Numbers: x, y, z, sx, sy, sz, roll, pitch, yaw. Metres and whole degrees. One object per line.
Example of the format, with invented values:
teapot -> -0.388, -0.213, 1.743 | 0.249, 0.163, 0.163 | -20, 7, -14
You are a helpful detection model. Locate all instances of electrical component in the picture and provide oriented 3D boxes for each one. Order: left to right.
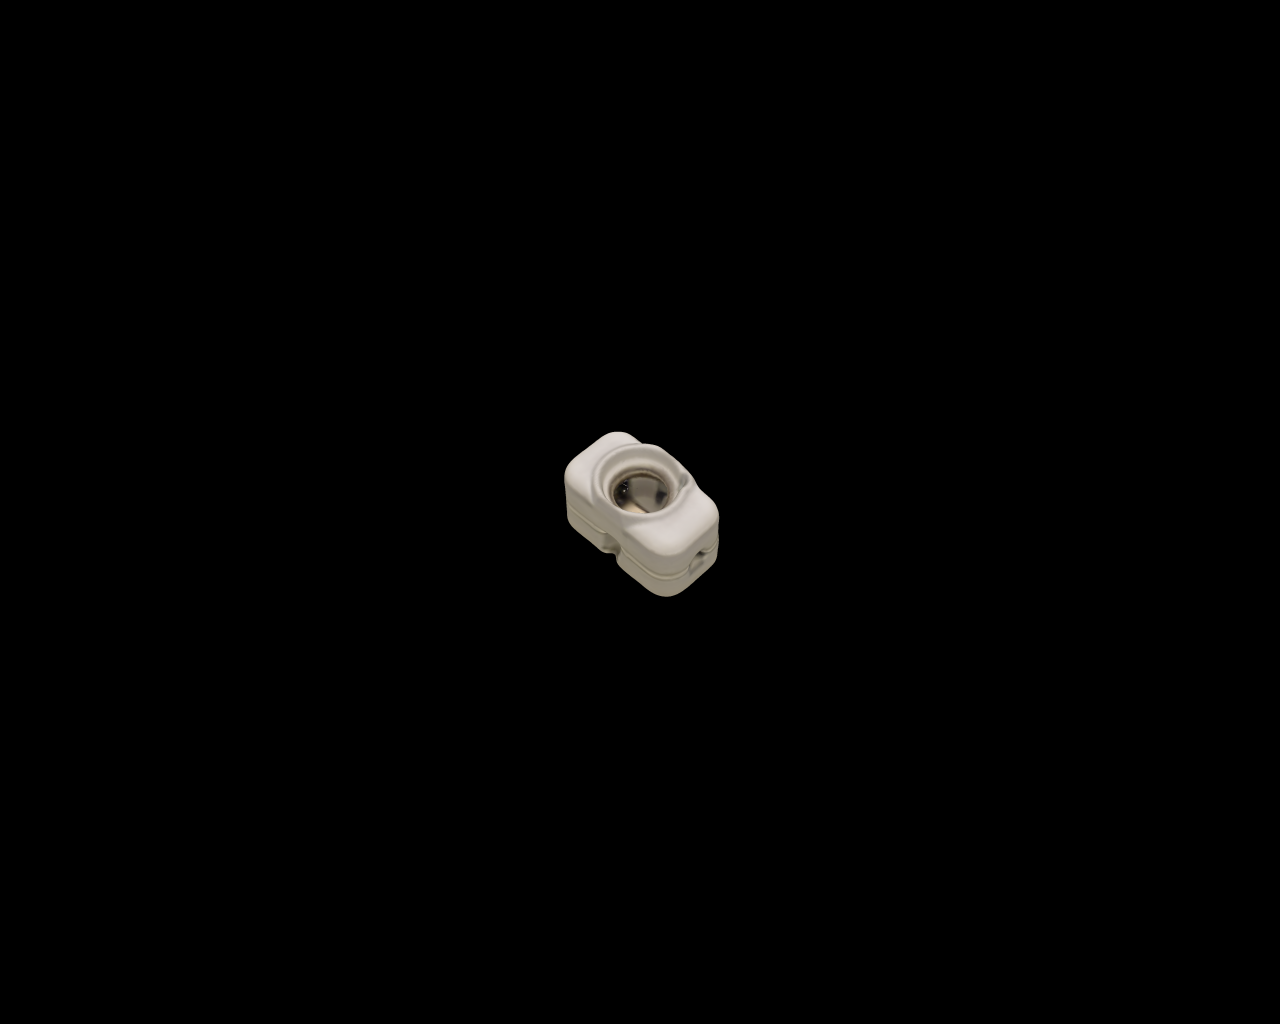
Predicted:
electrical component -> 0.001, -0.003, 0.650 | 0.054, 0.059, 0.095 | -39, 63, -25
